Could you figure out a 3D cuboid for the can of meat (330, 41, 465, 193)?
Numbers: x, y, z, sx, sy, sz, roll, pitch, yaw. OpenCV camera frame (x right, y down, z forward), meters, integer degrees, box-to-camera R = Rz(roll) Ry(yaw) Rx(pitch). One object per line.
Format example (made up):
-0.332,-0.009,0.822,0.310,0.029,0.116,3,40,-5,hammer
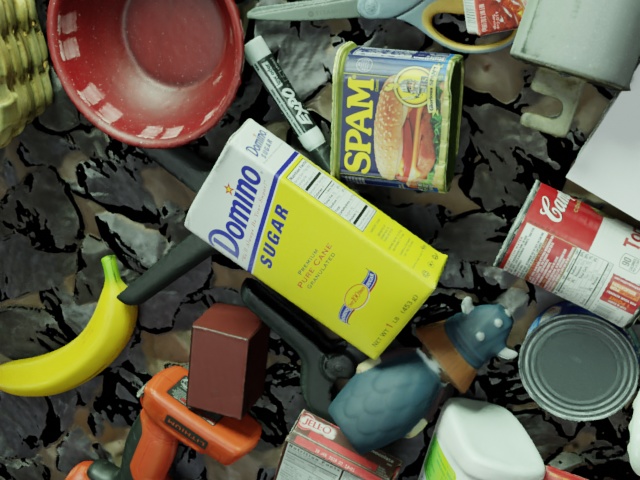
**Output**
0.055,-0.086,0.760,0.084,0.057,0.102,7,111,15,can of meat

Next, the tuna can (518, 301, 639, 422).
0.191,0.088,0.786,0.086,0.033,0.086,7,111,18,tuna can

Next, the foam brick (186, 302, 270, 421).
-0.075,0.099,0.876,0.051,0.053,0.078,14,112,15,foam brick

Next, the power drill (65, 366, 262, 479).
-0.125,0.218,0.935,0.184,0.057,0.188,34,117,6,power drill

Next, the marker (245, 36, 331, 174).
-0.019,-0.097,0.803,0.020,0.020,0.121,-30,97,26,marker

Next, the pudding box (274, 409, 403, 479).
0.009,0.198,0.870,0.090,0.039,0.114,27,136,10,pudding box

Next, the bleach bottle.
0.094,0.254,0.835,0.068,0.102,0.251,12,110,-13,bleach bottle

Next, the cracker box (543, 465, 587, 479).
0.208,0.294,0.780,0.164,0.072,0.213,18,81,13,cracker box

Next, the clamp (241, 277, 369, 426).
0.024,0.086,0.844,0.120,0.039,0.171,-21,107,22,clamp

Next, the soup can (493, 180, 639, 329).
0.181,0.011,0.742,0.102,0.068,0.069,27,116,9,soup can

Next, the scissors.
0.047,-0.183,0.749,0.202,0.016,0.096,15,112,14,scissors

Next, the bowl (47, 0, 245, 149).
-0.121,-0.152,0.800,0.162,0.055,0.162,7,111,18,bowl

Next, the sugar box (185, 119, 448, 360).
-0.005,0.001,0.769,0.176,0.048,0.093,33,129,-1,sugar box

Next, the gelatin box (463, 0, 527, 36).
0.128,-0.184,0.695,0.073,0.030,0.089,-13,106,-6,gelatin box

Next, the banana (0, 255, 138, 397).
-0.218,0.094,0.938,0.198,0.037,0.070,-41,76,26,banana

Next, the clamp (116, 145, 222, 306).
-0.078,-0.015,0.842,0.210,0.036,0.164,8,107,15,clamp
